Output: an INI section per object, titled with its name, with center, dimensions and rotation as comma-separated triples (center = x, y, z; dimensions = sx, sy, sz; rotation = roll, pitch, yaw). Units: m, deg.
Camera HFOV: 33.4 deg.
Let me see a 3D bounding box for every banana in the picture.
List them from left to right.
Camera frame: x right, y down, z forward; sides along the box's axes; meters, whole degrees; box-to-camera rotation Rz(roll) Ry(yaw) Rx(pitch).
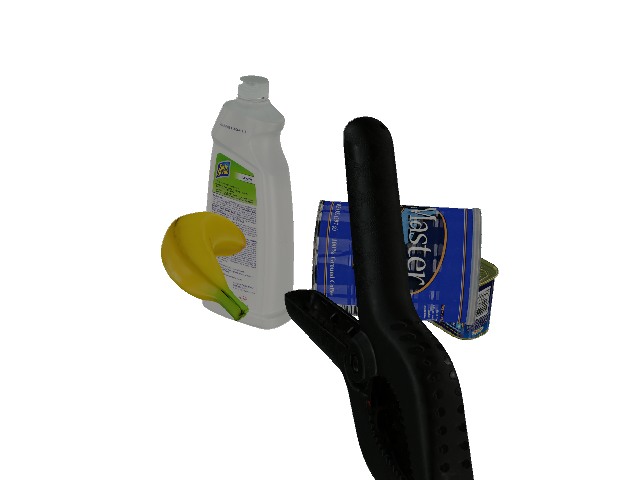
[banana]
center = -0.087, 0.010, 0.803
dimensions = 0.037, 0.069, 0.198
rotation = -40, 14, 8

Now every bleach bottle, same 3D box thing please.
[bleach bottle]
center = -0.068, -0.041, 1.092
dimensions = 0.103, 0.251, 0.068
rotation = 16, 25, 26

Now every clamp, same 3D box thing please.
[clamp]
center = 0.034, 0.051, 0.550
dimensions = 0.036, 0.165, 0.210
rotation = -6, 46, -21

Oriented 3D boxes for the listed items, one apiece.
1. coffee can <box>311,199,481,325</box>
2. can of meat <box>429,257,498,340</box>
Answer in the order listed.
[coffee can]
center = 0.067, 0.019, 0.939
dimensions = 0.140, 0.103, 0.102
rotation = 3, 0, 6
[can of meat]
center = 0.157, 0.059, 1.257
dimensions = 0.057, 0.084, 0.102
rotation = -23, 39, -34
